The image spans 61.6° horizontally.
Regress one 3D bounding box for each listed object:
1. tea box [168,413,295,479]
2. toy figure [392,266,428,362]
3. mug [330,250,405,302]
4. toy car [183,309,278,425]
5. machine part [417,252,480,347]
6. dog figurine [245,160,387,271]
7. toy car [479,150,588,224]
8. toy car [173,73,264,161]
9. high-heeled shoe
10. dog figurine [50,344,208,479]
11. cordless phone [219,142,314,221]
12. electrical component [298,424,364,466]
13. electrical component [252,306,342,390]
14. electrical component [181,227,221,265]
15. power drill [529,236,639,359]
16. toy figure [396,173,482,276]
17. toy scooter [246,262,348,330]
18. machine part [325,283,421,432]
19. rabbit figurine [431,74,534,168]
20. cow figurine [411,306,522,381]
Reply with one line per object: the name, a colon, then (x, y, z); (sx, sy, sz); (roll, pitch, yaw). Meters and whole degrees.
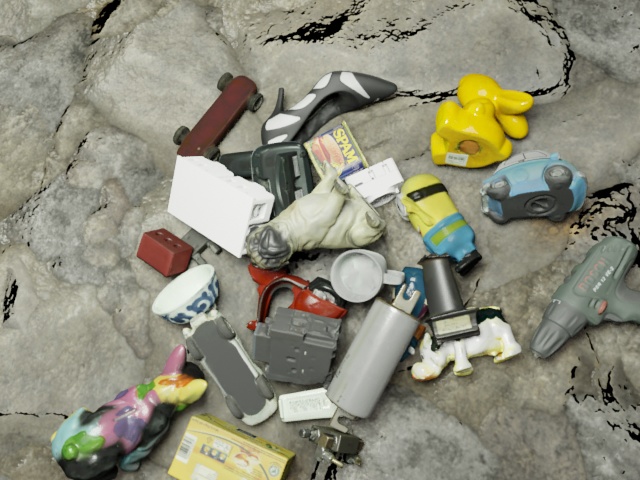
tea box: (-0.137, 0.350, 0.843); (0.170, 0.068, 0.098); (21, 80, 12)
toy figure: (0.145, 0.121, 0.868); (0.058, 0.064, 0.154); (16, 81, -26)
mug: (0.082, 0.052, 0.863); (0.110, 0.107, 0.080); (0, 94, 17)
toy car: (-0.144, 0.205, 0.868); (0.073, 0.056, 0.201); (-34, 92, -3)
machine part: (0.192, 0.087, 0.823); (0.084, 0.039, 0.139); (-18, 75, 10)
dog figurine: (-0.004, -0.005, 0.861); (0.172, 0.121, 0.190); (42, 102, -19)
toy car: (0.344, -0.092, 0.881); (0.162, 0.109, 0.103); (-7, 51, 18)
toy car: (-0.191, -0.224, 1.010); (0.089, 0.053, 0.202); (33, 79, 4)
high-heeled shoe: (0.014, -0.216, 0.966); (0.249, 0.086, 0.145); (-1, 78, 13)
dog figurine: (-0.279, 0.263, 0.837); (0.219, 0.191, 0.108); (-45, 67, 11)
cordless phone: (-0.105, -0.095, 0.956); (0.184, 0.089, 0.146); (1, 107, 32)
electrical component: (0.022, 0.314, 0.819); (0.078, 0.102, 0.045); (3, 73, 36)
electrical component: (-0.038, 0.169, 0.846); (0.134, 0.114, 0.058); (9, 32, 4)
electrical component: (-0.223, 0.002, 0.971); (0.063, 0.021, 0.094); (-43, 74, -3)
power drill: (0.460, 0.124, 0.817); (0.207, 0.086, 0.232); (27, 78, 22)
toy figure: (0.199, -0.029, 0.889); (0.089, 0.082, 0.180); (-33, 68, -13)
toy scooter: (-0.052, 0.108, 0.892); (0.184, 0.075, 0.135); (27, 91, 10)
machine part: (0.079, 0.177, 0.812); (0.079, 0.079, 0.243); (29, 91, 14)
rabbit figurine: (0.274, -0.217, 0.912); (0.163, 0.121, 0.173); (4, 57, 16)
cow figurine: (0.216, 0.161, 0.842); (0.167, 0.068, 0.098); (-16, 68, 0)
